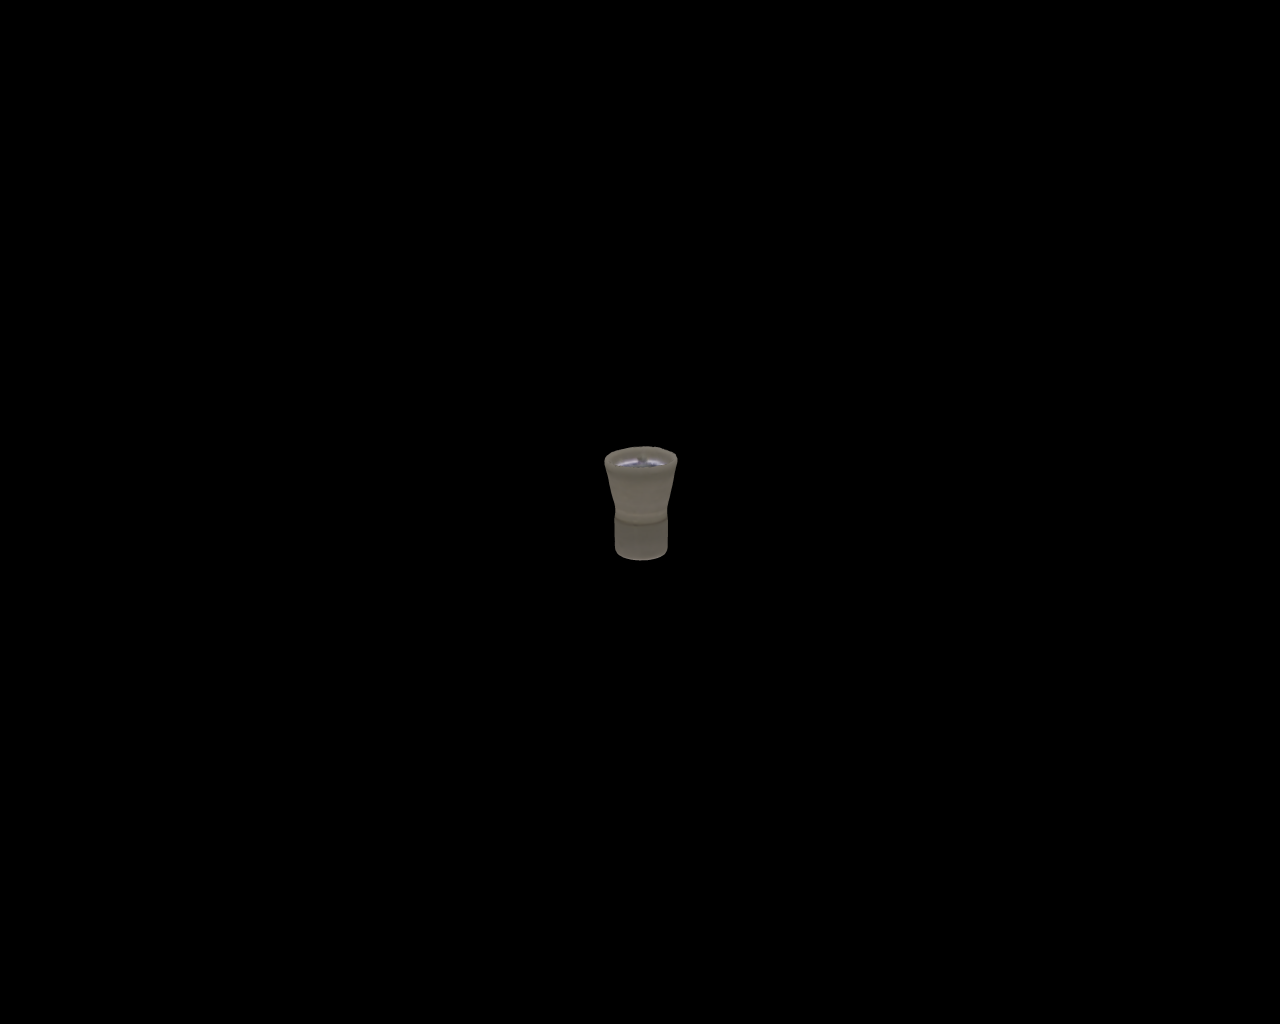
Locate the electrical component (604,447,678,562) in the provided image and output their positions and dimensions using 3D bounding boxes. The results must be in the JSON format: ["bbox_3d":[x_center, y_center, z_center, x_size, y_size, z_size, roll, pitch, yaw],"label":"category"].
[{"bbox_3d":[0.001,-0.003,0.650,0.044,0.065,0.044,0,19,0],"label":"electrical component"}]
